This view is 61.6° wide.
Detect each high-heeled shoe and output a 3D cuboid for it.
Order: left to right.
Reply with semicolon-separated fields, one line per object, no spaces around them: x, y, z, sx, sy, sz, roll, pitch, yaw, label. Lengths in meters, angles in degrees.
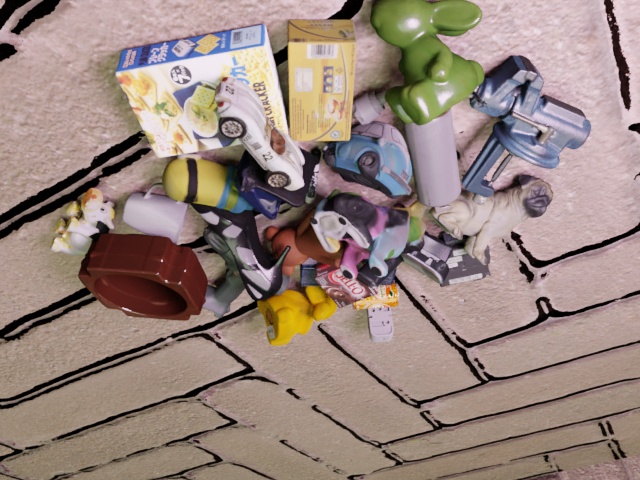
-0.169;0.013;1.013;0.249;0.086;0.145;33;117;-9;high-heeled shoe

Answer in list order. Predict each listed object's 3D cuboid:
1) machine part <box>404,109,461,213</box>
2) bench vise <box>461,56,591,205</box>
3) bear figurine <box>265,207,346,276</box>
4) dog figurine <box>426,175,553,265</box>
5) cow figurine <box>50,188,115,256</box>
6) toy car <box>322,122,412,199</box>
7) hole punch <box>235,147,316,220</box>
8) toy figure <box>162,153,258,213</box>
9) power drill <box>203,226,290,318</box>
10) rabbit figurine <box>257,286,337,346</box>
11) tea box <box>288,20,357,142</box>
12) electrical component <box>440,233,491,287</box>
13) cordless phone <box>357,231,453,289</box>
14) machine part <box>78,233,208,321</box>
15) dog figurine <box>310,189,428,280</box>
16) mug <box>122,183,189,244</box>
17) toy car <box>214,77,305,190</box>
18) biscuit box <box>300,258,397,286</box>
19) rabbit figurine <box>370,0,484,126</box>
0.186;-0.141;0.889;0.079;0.079;0.242;-11;129;8;machine part
0.296;-0.159;0.864;0.223;0.129;0.240;12;130;-18;bench vise
-0.005;-0.002;1.040;0.132;0.120;0.196;-27;-174;-37;bear figurine
0.314;-0.073;1.001;0.172;0.121;0.190;41;97;-16;dog figurine
-0.424;-0.027;0.999;0.098;0.068;0.167;25;135;-36;cow figurine
0.088;-0.139;0.877;0.109;0.162;0.103;35;83;-48;toy car
-0.083;-0.107;0.894;0.115;0.142;0.092;30;153;-22;hole punch
-0.179;-0.093;0.926;0.180;0.089;0.082;19;129;-20;toy figure
-0.196;0.070;1.128;0.232;0.086;0.207;30;122;-33;power drill
-0.035;0.148;1.199;0.173;0.122;0.162;-8;158;-29;rabbit figurine
0.001;-0.232;0.797;0.098;0.068;0.169;0;140;-4;tea box
0.296;0.032;1.127;0.115;0.058;0.134;-13;138;8;electrical component
0.161;0.054;1.027;0.147;0.184;0.088;34;130;17;cordless phone
-0.325;0.071;1.011;0.201;0.087;0.201;3;149;7;machine part
0.105;-0.036;0.944;0.108;0.219;0.191;-20;107;48;dog figurine
-0.298;-0.054;0.973;0.107;0.081;0.109;14;123;-12;mug
-0.084;-0.149;0.780;0.056;0.073;0.201;-19;139;21;toy car
0.059;0.057;1.135;0.203;0.059;0.062;1;137;-5;biscuit box
0.144;-0.263;0.732;0.159;0.121;0.170;-31;105;10;rabbit figurine
